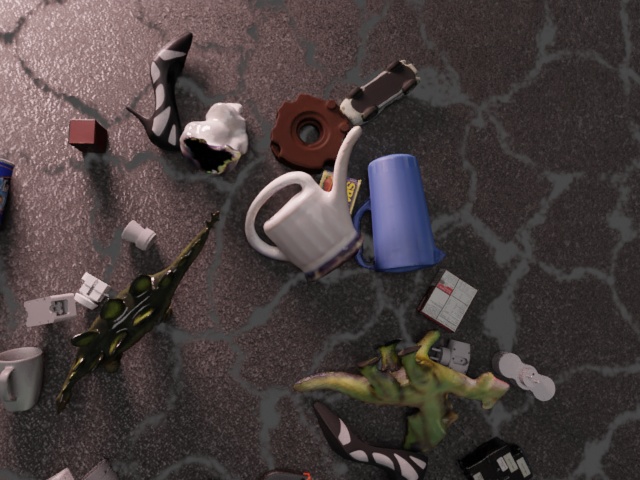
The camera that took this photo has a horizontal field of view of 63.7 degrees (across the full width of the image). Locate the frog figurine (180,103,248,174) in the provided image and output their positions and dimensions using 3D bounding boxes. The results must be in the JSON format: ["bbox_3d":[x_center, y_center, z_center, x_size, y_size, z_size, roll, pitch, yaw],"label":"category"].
[{"bbox_3d":[-0.220,-0.222,1.096,0.137,0.119,0.163,3,47,-2],"label":"frog figurine"}]

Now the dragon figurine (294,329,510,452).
[{"bbox_3d":[0.174,0.329,1.051,0.409,0.123,0.242,-21,94,11],"label":"dragon figurine"}]

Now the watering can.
[{"bbox_3d":[0.003,-0.052,1.029,0.343,0.106,0.223,-36,102,26],"label":"watering can"}]
